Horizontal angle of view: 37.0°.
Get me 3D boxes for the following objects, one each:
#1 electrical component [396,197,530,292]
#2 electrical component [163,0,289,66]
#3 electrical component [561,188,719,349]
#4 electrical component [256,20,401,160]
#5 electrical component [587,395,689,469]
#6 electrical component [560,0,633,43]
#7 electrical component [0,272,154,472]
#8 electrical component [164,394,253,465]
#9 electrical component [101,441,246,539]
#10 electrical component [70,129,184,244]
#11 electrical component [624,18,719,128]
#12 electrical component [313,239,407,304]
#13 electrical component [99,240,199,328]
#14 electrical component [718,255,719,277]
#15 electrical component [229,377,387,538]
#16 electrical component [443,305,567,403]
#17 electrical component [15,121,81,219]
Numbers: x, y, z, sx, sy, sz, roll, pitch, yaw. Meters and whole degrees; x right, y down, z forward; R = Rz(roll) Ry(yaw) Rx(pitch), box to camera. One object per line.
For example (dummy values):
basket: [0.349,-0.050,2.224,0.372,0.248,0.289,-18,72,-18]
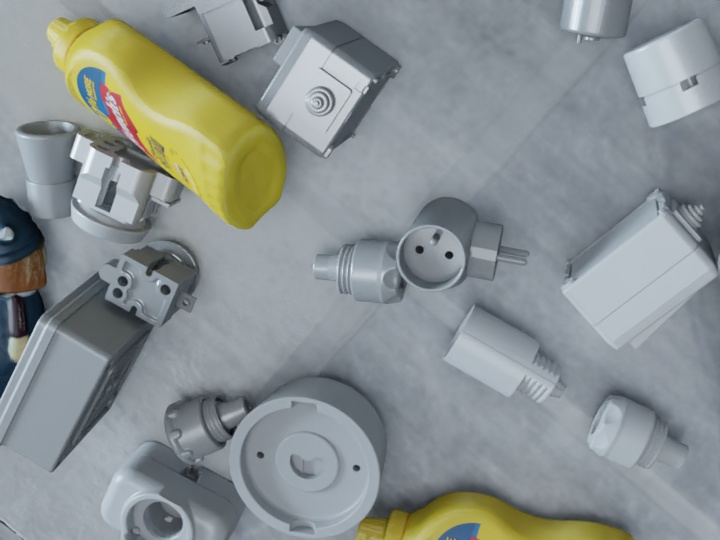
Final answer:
electrical component: [0.069,-0.014,0.691,0.079,0.077,0.043,11,109,10]
electrical component: [-0.080,-0.170,0.697,0.081,0.042,0.063,-19,105,19]
electrical component: [0.183,-0.002,0.676,0.096,0.061,0.061,-41,94,21]
electrical component: [-0.023,-0.116,0.670,0.061,0.096,0.061,36,111,1]
electrical component: [0.188,0.113,0.720,0.062,0.043,0.043,24,111,5]
electrical component: [0.145,-0.173,0.643,0.040,0.040,0.078,10,108,10]
electrical component: [-0.199,0.069,0.764,0.056,0.108,0.108,31,111,-1]
electrical component: [-0.109,0.112,0.791,0.062,0.048,0.048,-24,100,12]
electrical component: [-0.142,0.180,0.810,0.095,0.059,0.053,28,111,4]
electrical component: [-0.166,-0.055,0.745,0.078,0.058,0.057,25,108,5]
electrical component: [0.190,-0.118,0.643,0.055,0.055,0.047,-24,97,19]
electrical component: [0.000,0.000,0.730,0.062,0.043,0.043,4,108,14]
electrical component: [-0.143,0.007,0.759,0.066,0.055,0.048,28,111,4]
electrical component: [0.282,0.041,0.640,0.105,0.060,0.186,-17,105,-19]
electrical component: [-0.032,0.128,0.768,0.108,0.060,0.108,4,108,12]
electrical component: [0.102,0.062,0.725,0.081,0.043,0.043,30,111,3]
electrical component: [-0.219,-0.069,0.762,0.044,0.044,0.065,7,113,11]
